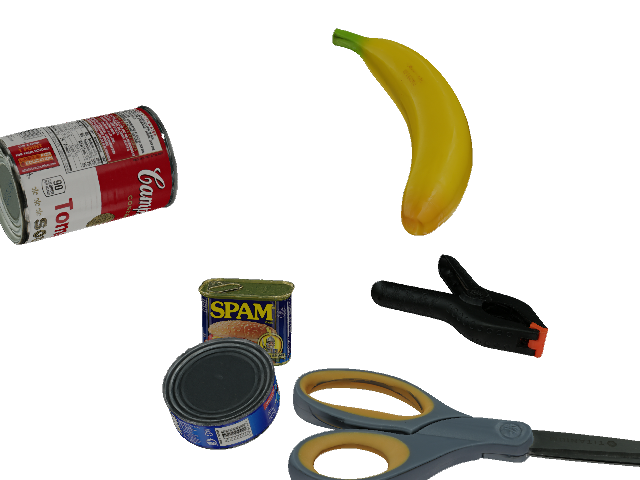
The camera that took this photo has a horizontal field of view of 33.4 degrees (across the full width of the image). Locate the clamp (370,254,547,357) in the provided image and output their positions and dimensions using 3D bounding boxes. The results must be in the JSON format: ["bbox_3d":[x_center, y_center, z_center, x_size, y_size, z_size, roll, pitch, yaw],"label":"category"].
[{"bbox_3d":[0.148,0.060,1.031,0.172,0.039,0.120,24,36,28],"label":"clamp"}]

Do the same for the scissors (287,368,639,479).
[{"bbox_3d":[0.073,0.100,0.483,0.202,0.016,0.096,12,32,22],"label":"scissors"}]

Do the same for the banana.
[{"bbox_3d":[0.061,-0.072,0.680,0.069,0.037,0.198,-8,44,-10],"label":"banana"}]

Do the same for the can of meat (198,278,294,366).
[{"bbox_3d":[-0.080,0.090,1.166,0.102,0.084,0.057,2,15,6],"label":"can of meat"}]

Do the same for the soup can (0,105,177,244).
[{"bbox_3d":[-0.150,-0.042,0.671,0.102,0.068,0.069,-17,8,-29],"label":"soup can"}]

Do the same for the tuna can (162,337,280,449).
[{"bbox_3d":[-0.074,0.116,0.809,0.086,0.034,0.086,-6,41,5],"label":"tuna can"}]
